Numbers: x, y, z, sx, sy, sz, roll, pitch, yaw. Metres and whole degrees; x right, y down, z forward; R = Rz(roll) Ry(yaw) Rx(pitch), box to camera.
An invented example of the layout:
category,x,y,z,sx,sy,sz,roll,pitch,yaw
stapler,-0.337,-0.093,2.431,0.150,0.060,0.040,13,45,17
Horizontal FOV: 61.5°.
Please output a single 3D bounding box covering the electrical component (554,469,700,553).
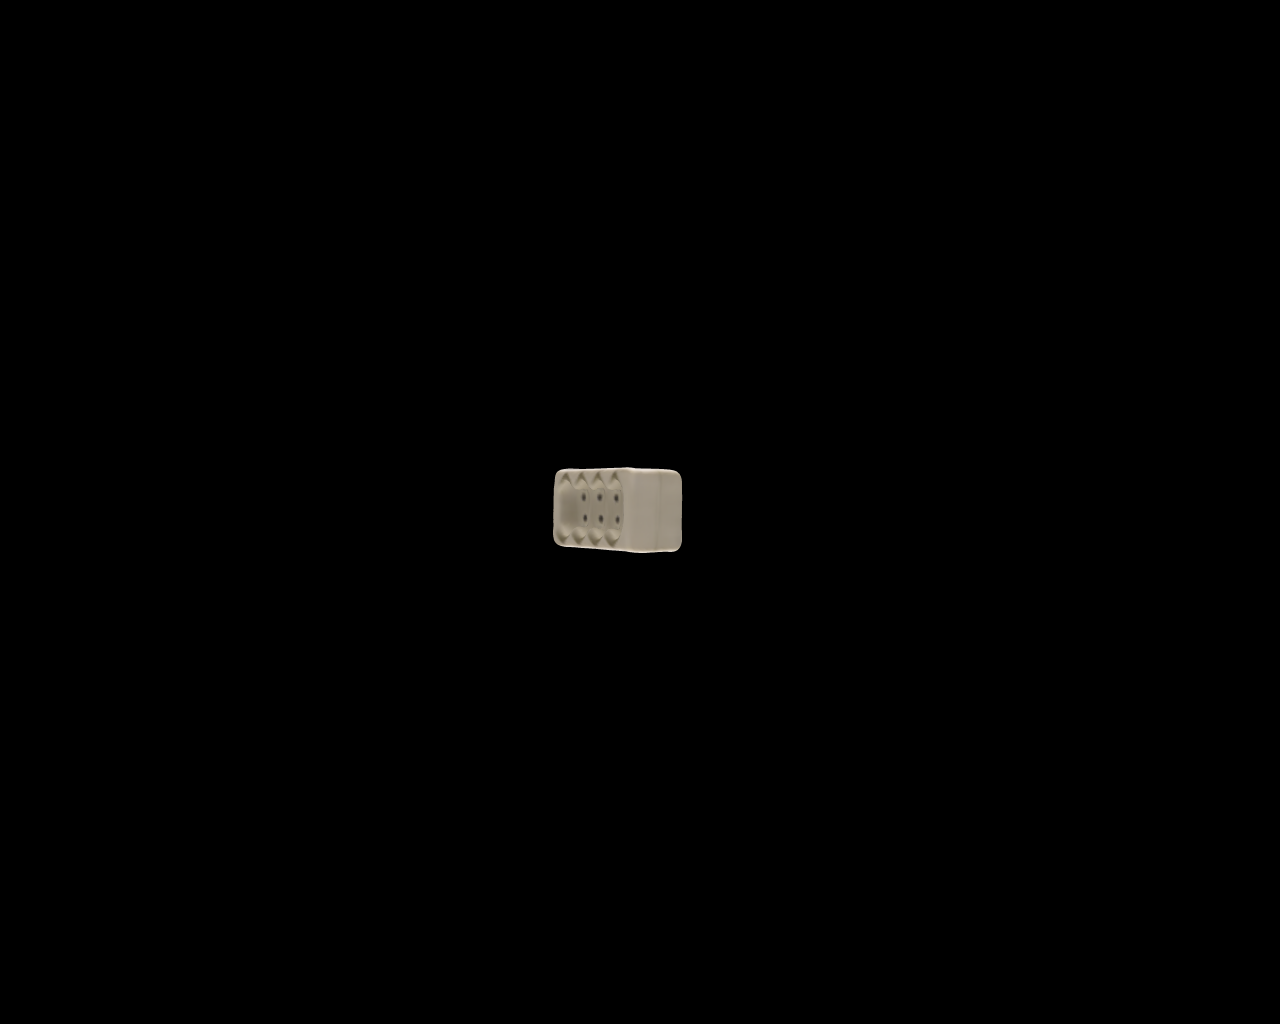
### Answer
category,x,y,z,sx,sy,sz,roll,pitch,yaw
electrical component,0.001,-0.003,0.650,0.076,0.047,0.083,-2,3,-36
